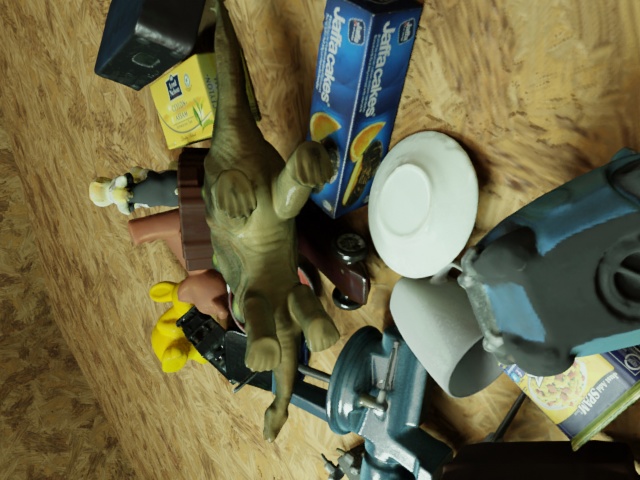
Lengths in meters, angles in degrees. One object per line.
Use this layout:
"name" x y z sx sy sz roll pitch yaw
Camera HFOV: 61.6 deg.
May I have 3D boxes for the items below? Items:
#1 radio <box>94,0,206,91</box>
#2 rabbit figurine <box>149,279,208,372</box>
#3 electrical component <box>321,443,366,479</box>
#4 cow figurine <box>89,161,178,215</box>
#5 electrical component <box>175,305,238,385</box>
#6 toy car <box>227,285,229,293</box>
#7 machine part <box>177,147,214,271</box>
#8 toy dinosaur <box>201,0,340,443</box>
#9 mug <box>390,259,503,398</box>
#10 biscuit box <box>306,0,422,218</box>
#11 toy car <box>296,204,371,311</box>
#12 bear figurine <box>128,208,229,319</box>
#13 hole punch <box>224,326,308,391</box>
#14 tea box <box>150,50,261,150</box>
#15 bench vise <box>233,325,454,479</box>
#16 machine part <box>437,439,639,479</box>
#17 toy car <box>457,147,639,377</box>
"radio" -0.223 -0.284 0.700 0.230 0.073 0.131 -1 77 56
"rabbit figurine" -0.251 0.137 1.019 0.163 0.122 0.173 52 132 39
"electrical component" 0.046 0.315 0.736 0.078 0.045 0.102 62 146 12
"cow figurine" -0.266 -0.077 0.840 0.098 0.167 0.068 22 120 50
"electrical component" -0.173 0.184 0.921 0.134 0.058 0.114 33 163 43
"toy car" -0.106 0.007 0.742 0.074 0.056 0.201 -105 20 -47
"machine part" -0.164 -0.045 0.755 0.179 0.056 0.179 178 89 -80
"toy dinosaur" -0.070 -0.037 0.539 0.199 0.105 0.471 180 86 -68
"mug" 0.111 0.065 0.473 0.107 0.081 0.109 44 143 45
"biscuit box" 0.031 -0.120 0.493 0.059 0.063 0.202 42 139 33
"toy car" -0.001 -0.002 0.614 0.202 0.053 0.089 41 143 41
"bear figurine" -0.221 0.045 0.892 0.120 0.132 0.195 -136 32 -83
"hole punch" -0.069 0.156 0.787 0.116 0.092 0.142 17 124 14
"tea box" -0.158 -0.183 0.718 0.170 0.068 0.098 -1 108 56
"bench vise" 0.032 0.185 0.596 0.241 0.129 0.223 13 113 31
"machine part" 0.184 0.261 0.407 0.201 0.087 0.201 -15 91 31
"toy car" 0.167 0.011 0.333 0.109 0.162 0.103 64 -169 -9
